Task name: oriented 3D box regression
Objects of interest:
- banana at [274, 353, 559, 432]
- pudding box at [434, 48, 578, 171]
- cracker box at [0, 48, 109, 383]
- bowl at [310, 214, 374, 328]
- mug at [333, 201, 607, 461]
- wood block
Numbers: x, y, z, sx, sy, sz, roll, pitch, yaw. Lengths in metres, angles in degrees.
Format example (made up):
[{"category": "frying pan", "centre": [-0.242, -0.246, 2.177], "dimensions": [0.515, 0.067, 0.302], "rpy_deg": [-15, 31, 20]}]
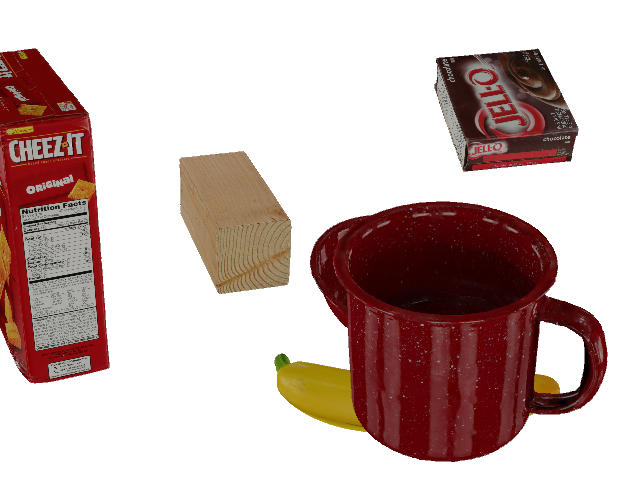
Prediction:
[{"category": "banana", "centre": [0.051, 0.098, 0.690], "dimensions": [0.198, 0.037, 0.069], "rpy_deg": [5, 32, 18]}, {"category": "pudding box", "centre": [0.147, -0.107, 0.865], "dimensions": [0.090, 0.039, 0.113], "rpy_deg": [-5, 43, -6]}, {"category": "cracker box", "centre": [-0.225, -0.021, 0.829], "dimensions": [0.072, 0.214, 0.164], "rpy_deg": [-12, 30, -24]}, {"category": "bowl", "centre": [0.067, 0.046, 0.965], "dimensions": [0.162, 0.055, 0.162], "rpy_deg": [6, 39, -5]}, {"category": "mug", "centre": [0.064, 0.043, 0.460], "dimensions": [0.117, 0.081, 0.093], "rpy_deg": [10, 34, 21]}, {"category": "wood block", "centre": [-0.109, -0.027, 1.324], "dimensions": [0.090, 0.090, 0.206], "rpy_deg": [-7, 30, -18]}]
